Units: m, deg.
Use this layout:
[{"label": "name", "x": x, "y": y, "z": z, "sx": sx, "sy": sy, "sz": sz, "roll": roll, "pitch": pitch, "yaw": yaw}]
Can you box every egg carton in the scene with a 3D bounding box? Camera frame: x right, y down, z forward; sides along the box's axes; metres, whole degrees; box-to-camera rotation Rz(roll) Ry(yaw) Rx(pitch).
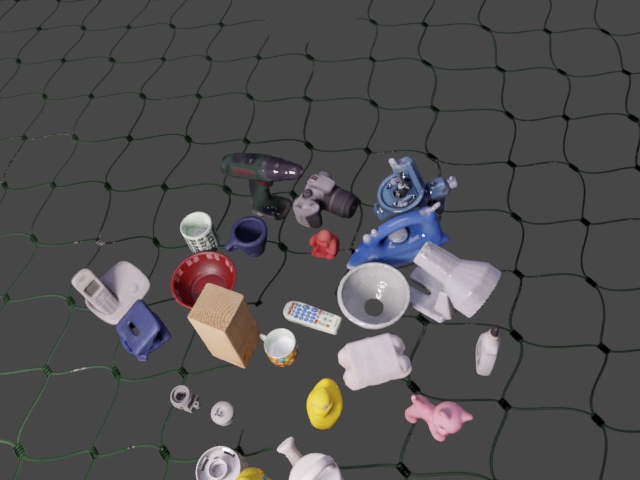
[{"label": "egg carton", "x": 0.118, "y": 0.265, "z": 1.250, "sx": 0.150, "sy": 0.069, "sz": 0.107, "roll": -15, "pitch": 57, "yaw": -3}]

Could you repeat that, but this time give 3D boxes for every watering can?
[{"label": "watering can", "x": -0.014, "y": 0.450, "z": 1.071, "sx": 0.172, "sy": 0.194, "sz": 0.101, "roll": 21, "pitch": 62, "yaw": 19}]

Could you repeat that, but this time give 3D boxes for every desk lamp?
[{"label": "desk lamp", "x": 0.277, "y": 0.097, "z": 1.255, "sx": 0.202, "sy": 0.214, "sz": 0.118, "roll": 28, "pitch": 64, "yaw": 22}]

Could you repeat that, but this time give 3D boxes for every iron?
[{"label": "iron", "x": 0.181, "y": -0.010, "z": 1.378, "sx": 0.258, "sy": 0.142, "sz": 0.118, "roll": -21, "pitch": 57, "yaw": -7}]

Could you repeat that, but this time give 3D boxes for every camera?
[{"label": "camera", "x": 0.020, "y": -0.101, "z": 1.479, "sx": 0.136, "sy": 0.101, "sz": 0.143, "roll": 25, "pitch": 63, "yaw": 20}]

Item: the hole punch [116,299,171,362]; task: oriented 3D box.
[{"label": "hole punch", "x": -0.417, "y": 0.211, "z": 1.331, "sx": 0.101, "sy": 0.091, "sz": 0.108, "roll": -37, "pitch": 61, "yaw": -17}]

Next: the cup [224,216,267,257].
[{"label": "cup", "x": -0.180, "y": 0.009, "z": 1.433, "sx": 0.118, "sy": 0.095, "sz": 0.091, "roll": -36, "pitch": 60, "yaw": -16}]

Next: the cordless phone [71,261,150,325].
[{"label": "cordless phone", "x": -0.497, "y": 0.102, "z": 1.354, "sx": 0.094, "sy": 0.185, "sz": 0.148, "roll": 24, "pitch": 63, "yaw": 20}]

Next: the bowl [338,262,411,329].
[{"label": "bowl", "x": 0.125, "y": 0.140, "z": 1.327, "sx": 0.167, "sy": 0.075, "sz": 0.167, "roll": -3, "pitch": 57, "yaw": 5}]

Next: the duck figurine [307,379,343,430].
[{"label": "duck figurine", "x": 0.008, "y": 0.337, "z": 1.206, "sx": 0.077, "sy": 0.086, "sz": 0.104, "roll": 6, "pitch": 58, "yaw": 10}]

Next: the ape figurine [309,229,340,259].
[{"label": "ape figurine", "x": 0.013, "y": 0.005, "z": 1.416, "sx": 0.076, "sy": 0.092, "sz": 0.077, "roll": -30, "pitch": 59, "yaw": -13}]

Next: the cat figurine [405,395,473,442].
[{"label": "cat figurine", "x": 0.238, "y": 0.350, "z": 1.153, "sx": 0.127, "sy": 0.118, "sz": 0.067, "roll": 27, "pitch": 64, "yaw": 22}]

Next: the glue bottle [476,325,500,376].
[{"label": "glue bottle", "x": 0.353, "y": 0.219, "z": 1.192, "sx": 0.037, "sy": 0.173, "sz": 0.078, "roll": 4, "pitch": 58, "yaw": 9}]

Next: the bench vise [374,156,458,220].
[{"label": "bench vise", "x": 0.231, "y": -0.146, "z": 1.413, "sx": 0.207, "sy": 0.220, "sz": 0.121, "roll": -27, "pitch": 58, "yaw": -11}]

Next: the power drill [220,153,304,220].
[{"label": "power drill", "x": -0.135, "y": -0.143, "z": 1.458, "sx": 0.229, "sy": 0.209, "sz": 0.076, "roll": 15, "pitch": 60, "yaw": 16}]
